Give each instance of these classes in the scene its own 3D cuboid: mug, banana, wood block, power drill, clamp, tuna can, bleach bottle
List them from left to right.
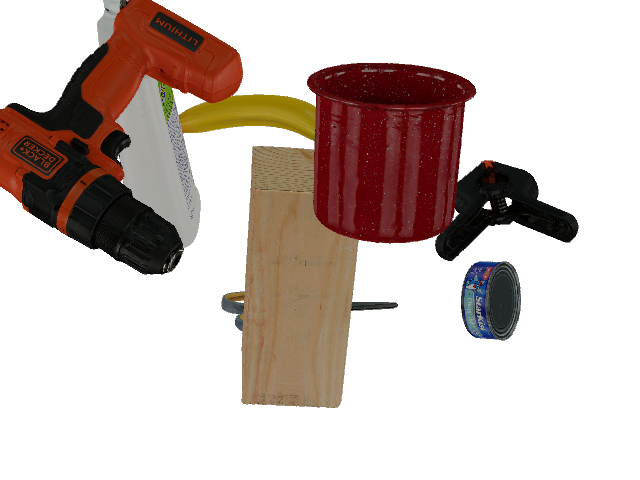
[{"bbox_3d":[-0.138,-0.080,0.770,0.184,0.187,0.057,32,-30,9],"label":"power drill"},{"bbox_3d":[-0.158,-0.116,0.963,0.068,0.251,0.102,-6,37,-1],"label":"bleach bottle"},{"bbox_3d":[-0.074,-0.142,1.238,0.198,0.037,0.069,8,41,16],"label":"banana"},{"bbox_3d":[-0.019,0.033,0.918,0.090,0.206,0.091,3,27,-5],"label":"wood block"},{"bbox_3d":[0.041,-0.054,0.612,0.093,0.081,0.117,8,24,14],"label":"mug"},{"bbox_3d":[0.186,0.065,1.163,0.034,0.086,0.086,1,0,34],"label":"tuna can"},{"bbox_3d":[0.171,-0.032,0.967,0.120,0.039,0.171,0,28,13],"label":"clamp"}]

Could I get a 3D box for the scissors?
[{"bbox_3d":[-0.012,0.083,1.192,0.201,0.016,0.096,5,22,0],"label":"scissors"}]
